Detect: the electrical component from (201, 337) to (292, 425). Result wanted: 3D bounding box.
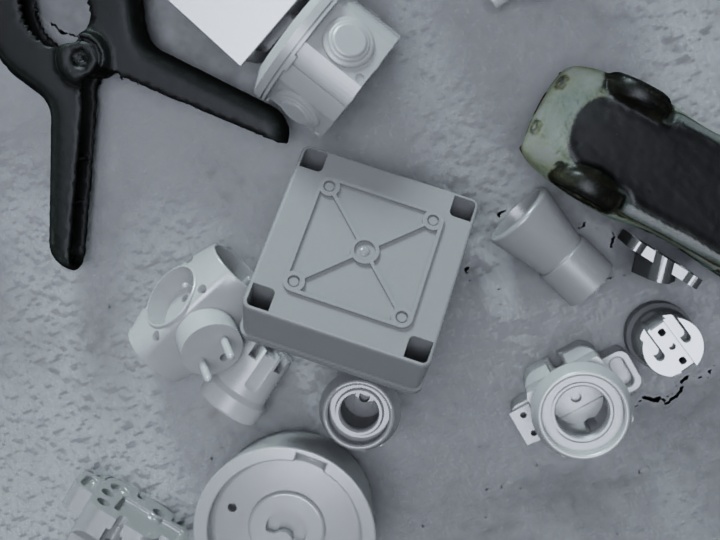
[{"bbox_3d":[-0.069,0.065,0.658,0.040,0.040,0.046,35,95,-1],"label":"electrical component"}]

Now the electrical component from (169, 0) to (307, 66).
[{"bbox_3d":[-0.097,-0.217,0.606,0.186,0.060,0.105,42,100,-2],"label":"electrical component"}]

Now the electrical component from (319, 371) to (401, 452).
[{"bbox_3d":[0.001,0.080,0.645,0.048,0.055,0.066,9,99,4],"label":"electrical component"}]

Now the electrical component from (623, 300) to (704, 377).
[{"bbox_3d":[0.178,0.041,0.628,0.040,0.046,0.040,0,97,4],"label":"electrical component"}]

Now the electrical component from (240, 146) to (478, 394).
[{"bbox_3d":[0.000,0.000,0.610,0.109,0.056,0.108,18,67,2],"label":"electrical component"}]

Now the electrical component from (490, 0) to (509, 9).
[{"bbox_3d":[0.100,-0.171,0.609,0.061,0.035,0.035,-34,94,11],"label":"electrical component"}]

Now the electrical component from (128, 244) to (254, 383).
[{"bbox_3d":[-0.093,0.035,0.638,0.077,0.079,0.044,-45,129,10],"label":"electrical component"}]

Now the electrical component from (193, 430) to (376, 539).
[{"bbox_3d":[-0.042,0.151,0.657,0.108,0.060,0.108,1,99,5],"label":"electrical component"}]

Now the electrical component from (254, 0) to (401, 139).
[{"bbox_3d":[-0.019,-0.118,0.605,0.051,0.080,0.080,38,100,-6],"label":"electrical component"}]

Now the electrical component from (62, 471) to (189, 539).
[{"bbox_3d":[-0.156,0.172,0.673,0.078,0.058,0.057,31,97,0],"label":"electrical component"}]

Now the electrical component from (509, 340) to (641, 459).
[{"bbox_3d":[0.128,0.078,0.633,0.078,0.057,0.058,-30,95,9],"label":"electrical component"}]

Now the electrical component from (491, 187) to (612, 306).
[{"bbox_3d":[0.115,-0.011,0.630,0.065,0.044,0.044,43,100,-7],"label":"electrical component"}]
